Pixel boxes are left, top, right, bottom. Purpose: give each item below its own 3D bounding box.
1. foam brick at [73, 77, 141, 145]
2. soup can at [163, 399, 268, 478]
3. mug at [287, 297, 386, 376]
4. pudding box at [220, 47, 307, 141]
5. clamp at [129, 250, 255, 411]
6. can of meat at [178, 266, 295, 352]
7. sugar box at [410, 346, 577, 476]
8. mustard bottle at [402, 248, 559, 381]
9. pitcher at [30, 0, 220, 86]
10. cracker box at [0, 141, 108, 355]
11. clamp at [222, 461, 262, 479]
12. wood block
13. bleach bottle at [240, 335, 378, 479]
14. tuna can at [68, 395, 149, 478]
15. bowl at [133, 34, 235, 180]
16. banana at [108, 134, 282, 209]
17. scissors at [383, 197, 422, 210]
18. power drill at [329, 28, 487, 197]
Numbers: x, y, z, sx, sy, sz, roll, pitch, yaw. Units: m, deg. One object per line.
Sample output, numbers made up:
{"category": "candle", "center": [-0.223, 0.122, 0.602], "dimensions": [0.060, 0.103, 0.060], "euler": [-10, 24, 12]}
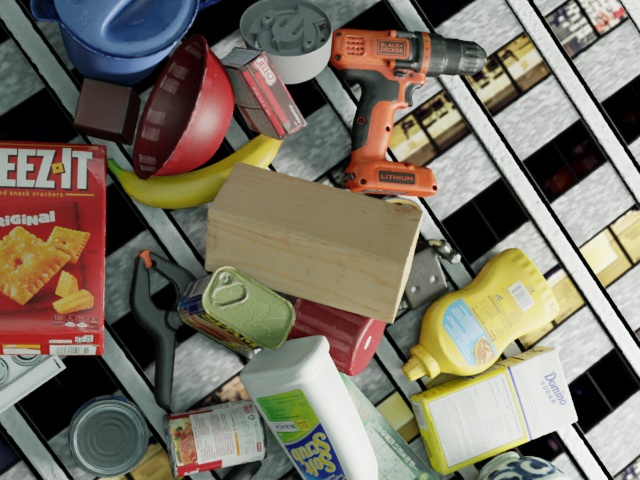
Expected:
{"category": "foam brick", "center": [-0.222, -0.135, 1.121], "dimensions": [0.051, 0.078, 0.053], "euler": [12, 86, -1]}
{"category": "soup can", "center": [-0.113, 0.212, 1.147], "dimensions": [0.102, 0.069, 0.068], "euler": [-9, 91, -13]}
{"category": "mug", "center": [0.024, 0.090, 1.160], "dimensions": [0.082, 0.117, 0.093], "euler": [24, 124, 20]}
{"category": "pudding box", "center": [-0.066, -0.157, 1.132], "dimensions": [0.039, 0.114, 0.090], "euler": [-35, 111, -12]}
{"category": "clamp", "center": [-0.161, 0.095, 1.152], "dimensions": [0.120, 0.039, 0.171], "euler": [-38, 97, -23]}
{"category": "can of meat", "center": [-0.090, 0.075, 1.118], "dimensions": [0.102, 0.084, 0.057], "euler": [33, 68, -19]}
{"category": "sugar box", "center": [0.200, 0.194, 1.229], "dimensions": [0.176, 0.048, 0.093], "euler": [-18, 94, -16]}
{"category": "mustard bottle", "center": [0.174, 0.098, 1.218], "dimensions": [0.191, 0.058, 0.096], "euler": [-35, 97, -11]}
{"category": "pitcher", "center": [-0.186, -0.223, 1.049], "dimensions": [0.149, 0.243, 0.145], "euler": [29, 83, -11]}
{"category": "cracker box", "center": [-0.297, 0.006, 1.070], "dimensions": [0.164, 0.072, 0.213], "euler": [2, 66, -12]}
{"category": "clamp", "center": [-0.136, 0.333, 1.120], "dimensions": [0.209, 0.036, 0.164], "euler": [-11, 94, -41]}
{"category": "wood block", "center": [-0.007, 0.002, 1.114], "dimensions": [0.206, 0.090, 0.090], "euler": [15, 42, 8]}
{"category": "bleach bottle", "center": [0.015, 0.224, 1.135], "dimensions": [0.251, 0.103, 0.068], "euler": [61, 39, -17]}
{"category": "tuna can", "center": [-0.225, 0.210, 1.139], "dimensions": [0.086, 0.034, 0.086], "euler": [0, 88, -13]}
{"category": "bowl", "center": [-0.135, -0.129, 1.110], "dimensions": [0.055, 0.162, 0.162], "euler": [21, 84, -27]}
{"category": "banana", "center": [-0.130, -0.073, 1.164], "dimensions": [0.197, 0.037, 0.069], "euler": [-11, 91, -13]}
{"category": "scissors", "center": [0.026, 0.008, 1.208], "dimensions": [0.201, 0.016, 0.096], "euler": [-17, 93, -12]}
{"category": "power drill", "center": [0.098, -0.144, 1.208], "dimensions": [0.184, 0.057, 0.187], "euler": [3, 86, -9]}
